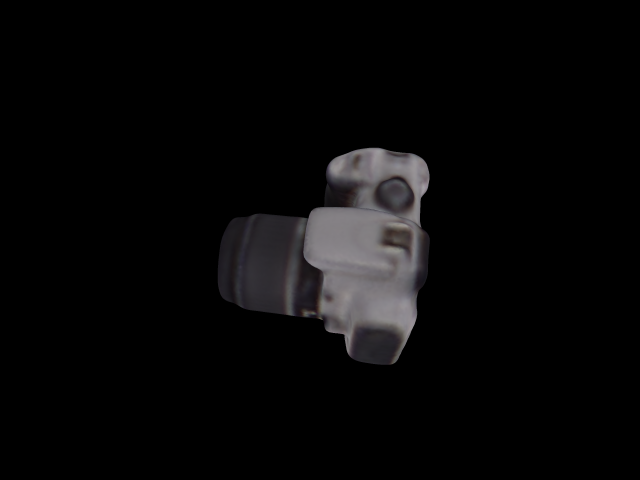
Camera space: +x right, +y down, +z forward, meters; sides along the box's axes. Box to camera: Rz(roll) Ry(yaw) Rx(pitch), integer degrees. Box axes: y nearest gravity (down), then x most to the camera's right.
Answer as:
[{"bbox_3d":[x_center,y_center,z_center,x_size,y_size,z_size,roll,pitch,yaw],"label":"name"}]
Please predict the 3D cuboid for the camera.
[{"bbox_3d":[0.004,0.001,0.400,0.136,0.101,0.143,6,63,3],"label":"camera"}]
